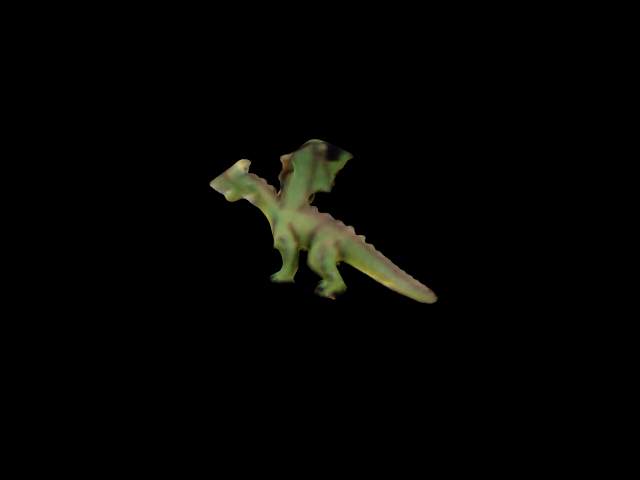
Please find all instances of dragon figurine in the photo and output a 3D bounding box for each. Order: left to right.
[{"bbox_3d":[0.003,-0.043,0.850,0.411,0.238,0.124,11,29,20],"label":"dragon figurine"}]
